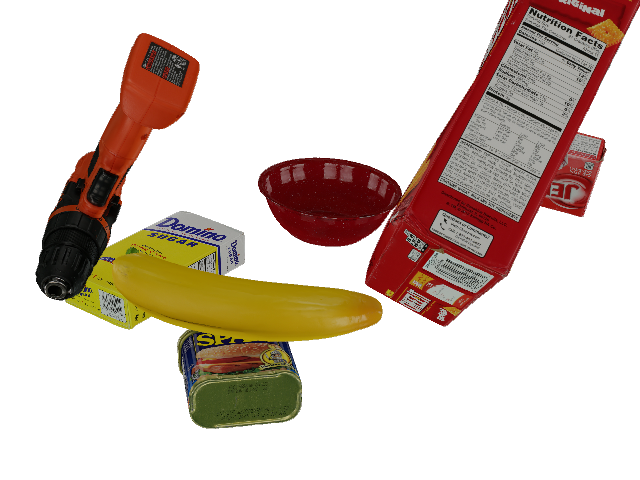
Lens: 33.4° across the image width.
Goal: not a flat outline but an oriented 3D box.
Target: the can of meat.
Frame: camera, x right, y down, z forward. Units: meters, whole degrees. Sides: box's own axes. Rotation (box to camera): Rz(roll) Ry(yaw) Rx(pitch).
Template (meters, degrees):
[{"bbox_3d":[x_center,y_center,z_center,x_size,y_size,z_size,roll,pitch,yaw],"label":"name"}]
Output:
[{"bbox_3d":[-0.071,0.117,0.934,0.102,0.057,0.084,-4,27,-11],"label":"can of meat"}]

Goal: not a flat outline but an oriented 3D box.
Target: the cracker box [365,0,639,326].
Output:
[{"bbox_3d":[0.110,-0.065,0.659,0.072,0.213,0.164,28,-14,3],"label":"cracker box"}]

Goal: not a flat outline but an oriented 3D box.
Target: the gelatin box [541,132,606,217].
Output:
[{"bbox_3d":[0.184,-0.061,0.882,0.089,0.030,0.073,17,-34,11],"label":"gelatin box"}]

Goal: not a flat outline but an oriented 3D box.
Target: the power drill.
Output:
[{"bbox_3d":[-0.169,-0.061,0.863,0.057,0.188,0.184,26,32,-18],"label":"power drill"}]

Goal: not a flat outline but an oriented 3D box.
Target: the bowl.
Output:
[{"bbox_3d":[0.008,-0.038,1.198,0.162,0.055,0.162,5,27,-3],"label":"bowl"}]

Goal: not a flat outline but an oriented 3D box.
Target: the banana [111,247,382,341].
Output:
[{"bbox_3d":[-0.062,0.033,0.679,0.198,0.037,0.069,13,33,24],"label":"banana"}]

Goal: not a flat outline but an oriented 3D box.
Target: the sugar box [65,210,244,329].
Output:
[{"bbox_3d":[-0.168,0.026,1.100,0.093,0.048,0.175,19,35,30],"label":"sugar box"}]
